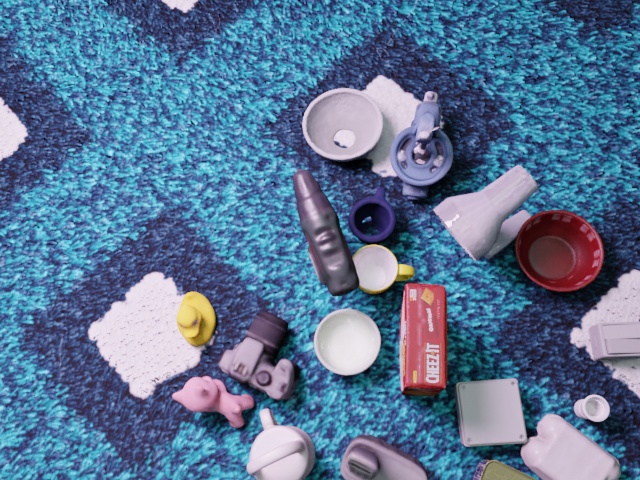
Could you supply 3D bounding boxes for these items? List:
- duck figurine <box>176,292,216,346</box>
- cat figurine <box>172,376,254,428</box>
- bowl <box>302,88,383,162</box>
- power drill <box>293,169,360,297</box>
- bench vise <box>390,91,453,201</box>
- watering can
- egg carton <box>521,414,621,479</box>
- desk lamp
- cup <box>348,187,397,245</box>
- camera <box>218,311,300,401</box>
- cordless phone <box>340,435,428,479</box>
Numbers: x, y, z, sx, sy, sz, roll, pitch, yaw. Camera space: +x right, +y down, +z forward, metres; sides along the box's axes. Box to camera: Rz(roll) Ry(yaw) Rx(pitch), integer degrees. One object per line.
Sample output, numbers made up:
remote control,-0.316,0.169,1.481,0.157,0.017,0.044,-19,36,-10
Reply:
duck figurine,-0.247,0.147,1.103,0.077,0.086,0.104,-11,71,2
cat figurine,-0.194,0.289,1.035,0.127,0.118,0.067,20,75,12
bowl,0.050,-0.230,1.205,0.167,0.075,0.167,-2,72,5
power drill,0.010,0.004,1.062,0.075,0.208,0.229,-22,71,-2
bench vise,0.191,-0.205,1.108,0.121,0.220,0.207,-8,71,3
watering can,-0.061,0.369,0.956,0.101,0.194,0.172,-44,73,-9
egg carton,0.424,0.378,0.975,0.150,0.069,0.107,36,79,15
desk lamp,0.307,-0.045,1.048,0.203,0.214,0.117,-35,72,-6
cup,0.106,-0.039,1.127,0.091,0.095,0.118,14,74,10
camera,-0.100,0.209,1.062,0.143,0.101,0.137,23,75,12
cordless phone,0.105,0.384,0.941,0.147,0.185,0.094,20,75,12
